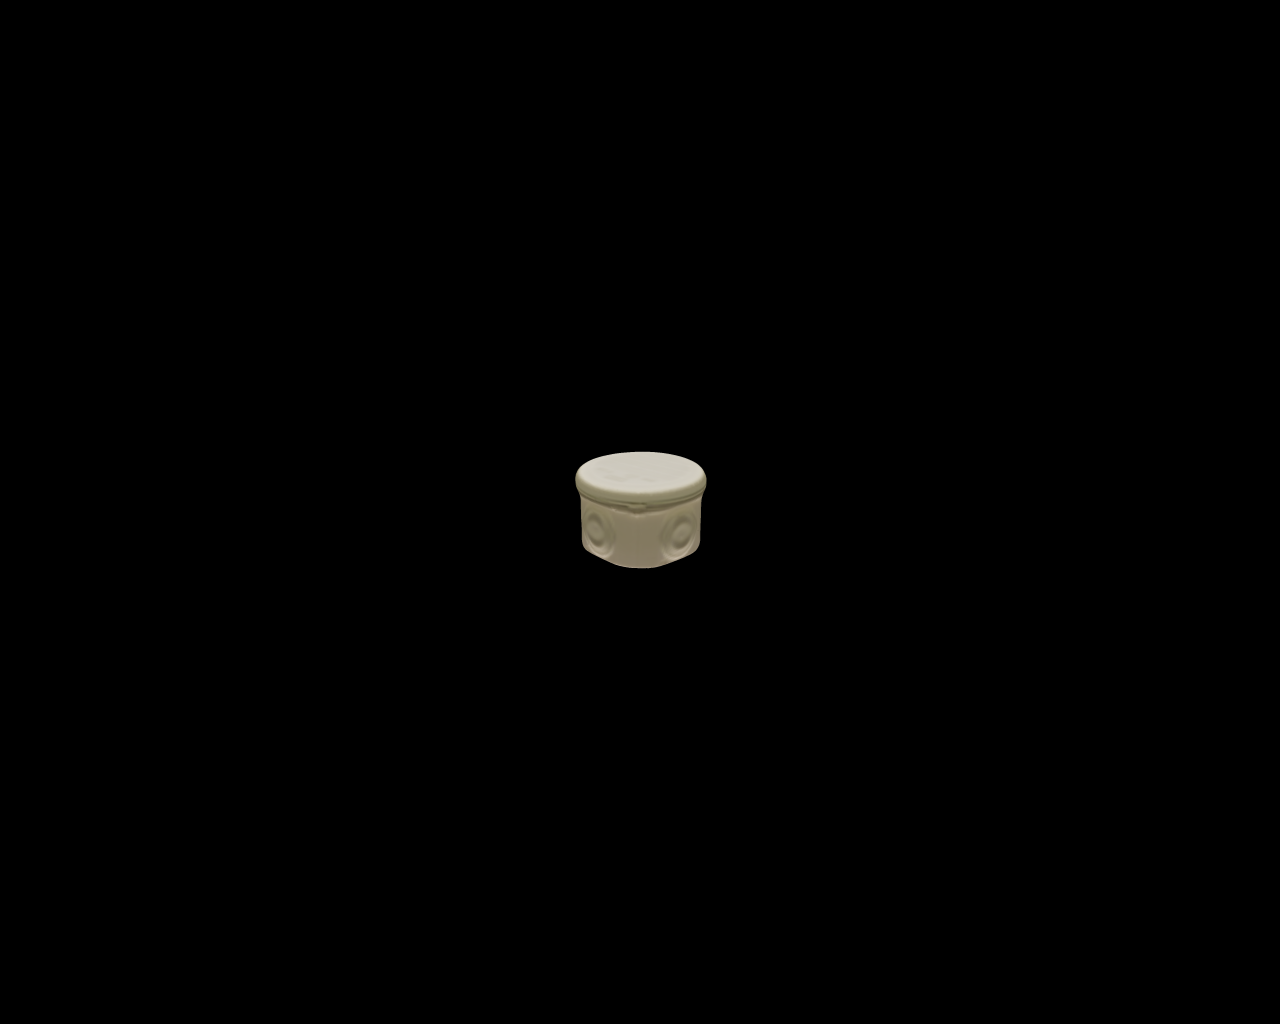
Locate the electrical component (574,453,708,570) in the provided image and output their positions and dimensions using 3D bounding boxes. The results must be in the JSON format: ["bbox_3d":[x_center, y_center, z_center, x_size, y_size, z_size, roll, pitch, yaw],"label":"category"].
[{"bbox_3d":[0.001,-0.003,0.650,0.080,0.050,0.080,0,21,0],"label":"electrical component"}]
